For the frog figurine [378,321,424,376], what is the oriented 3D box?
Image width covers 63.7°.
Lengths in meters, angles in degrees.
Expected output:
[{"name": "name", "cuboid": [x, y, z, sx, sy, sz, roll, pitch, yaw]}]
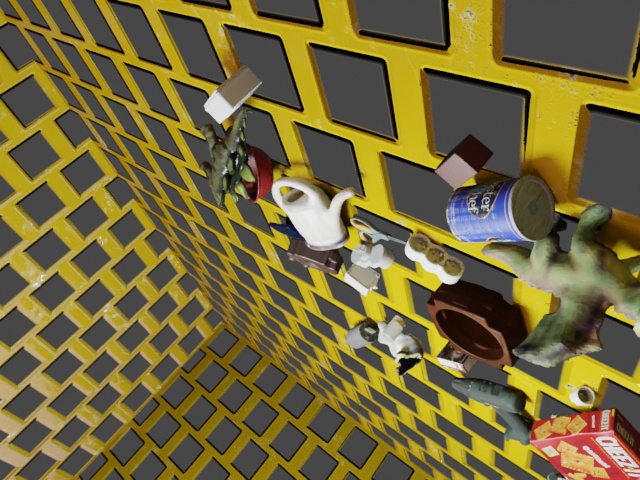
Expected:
[{"name": "frog figurine", "cuboid": [0.251, 0.318, 1.609, 0.135, 0.122, 0.163, 54, -168, -43]}]

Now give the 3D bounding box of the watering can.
[{"name": "watering can", "cuboid": [0.004, -0.066, 1.302, 0.349, 0.105, 0.220, 13, 143, 51]}]

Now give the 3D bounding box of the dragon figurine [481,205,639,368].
[{"name": "dragon figurine", "cuboid": [0.364, 0.080, 0.795, 0.121, 0.246, 0.407, 44, 156, -14]}]
